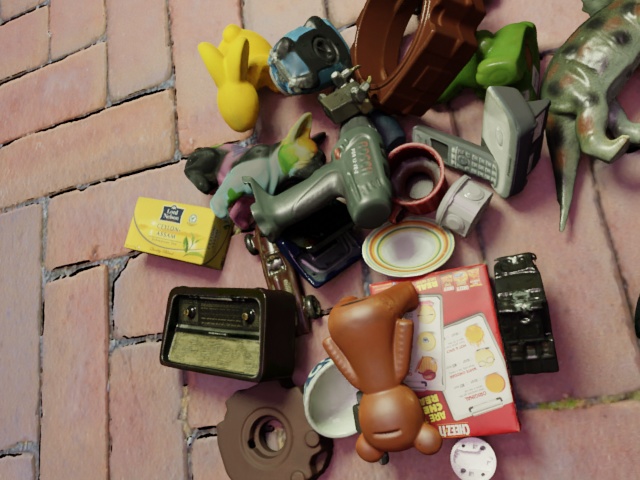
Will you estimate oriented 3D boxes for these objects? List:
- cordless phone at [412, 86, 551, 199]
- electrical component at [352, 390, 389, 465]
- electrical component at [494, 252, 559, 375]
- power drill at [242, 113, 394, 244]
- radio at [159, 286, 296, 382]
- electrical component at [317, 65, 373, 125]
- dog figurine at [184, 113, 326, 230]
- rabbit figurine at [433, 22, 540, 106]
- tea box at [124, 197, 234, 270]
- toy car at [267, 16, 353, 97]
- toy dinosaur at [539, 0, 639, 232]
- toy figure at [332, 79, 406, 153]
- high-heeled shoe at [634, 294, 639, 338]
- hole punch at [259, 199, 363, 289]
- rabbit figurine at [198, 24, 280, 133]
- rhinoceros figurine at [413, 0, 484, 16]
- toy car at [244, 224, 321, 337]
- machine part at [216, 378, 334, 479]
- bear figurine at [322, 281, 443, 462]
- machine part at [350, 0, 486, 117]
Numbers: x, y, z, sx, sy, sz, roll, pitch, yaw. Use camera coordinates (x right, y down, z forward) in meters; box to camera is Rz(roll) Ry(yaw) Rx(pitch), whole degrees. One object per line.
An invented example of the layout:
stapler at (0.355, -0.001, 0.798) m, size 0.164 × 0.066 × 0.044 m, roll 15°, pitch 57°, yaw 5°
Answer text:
cordless phone at (0.211, -0.151, 0.747) m, size 0.184 × 0.146 × 0.089 m, roll 26°, pitch 62°, yaw 29°
electrical component at (0.070, 0.250, 0.721) m, size 0.063 × 0.021 × 0.093 m, roll 21°, pitch 124°, yaw 61°
electrical component at (0.257, 0.100, 0.673) m, size 0.058 × 0.134 × 0.115 m, roll -10°, pitch 31°, yaw 22°
power drill at (-0.002, -0.090, 0.766) m, size 0.207 × 0.085 × 0.232 m, roll -20°, pitch 50°, yaw 2°
radio at (-0.144, 0.138, 0.823) m, size 0.230 × 0.073 × 0.131 m, roll -2°, pitch 79°, yaw 36°
electrical component at (0.038, -0.209, 0.773) m, size 0.078 × 0.045 × 0.102 m, roll -24°, pitch 37°, yaw 2°
dog figurine at (-0.095, -0.131, 0.885) m, size 0.219 × 0.108 × 0.192 m, roll -42°, pitch 64°, yaw 3°
rabbit figurine at (0.221, -0.258, 0.785) m, size 0.170 × 0.121 × 0.159 m, roll -2°, pitch 73°, yaw 37°
tea box at (-0.244, -0.012, 0.933) m, size 0.170 × 0.068 × 0.098 m, roll 8°, pitch 81°, yaw 24°
toy car at (-0.025, -0.277, 0.863) m, size 0.109 × 0.162 × 0.103 m, roll 51°, pitch 143°, yaw -8°
toy dinosaur at (0.376, -0.224, 0.718) m, size 0.404 × 0.131 × 0.192 m, roll -53°, pitch 53°, yaw 7°
toy figure at (0.073, -0.193, 0.856) m, size 0.064 × 0.057 × 0.155 m, roll -31°, pitch 61°, yaw -15°
high-heeled shoe at (0.430, 0.002, 0.679) m, size 0.145 × 0.086 × 0.249 m, roll -41°, pitch 43°, yaw 41°
hole punch at (-0.002, -0.002, 0.816) m, size 0.142 × 0.092 × 0.116 m, roll -35°, pitch 43°, yaw -19°
rabbit figurine at (-0.124, -0.262, 0.883) m, size 0.122 × 0.162 × 0.173 m, roll -2°, pitch 60°, yaw 14°
rhinoceros figurine at (0.226, -0.415, 0.840) m, size 0.190 × 0.073 × 0.112 m, roll -14°, pitch 72°, yaw 18°
toy car at (-0.063, 0.055, 0.855) m, size 0.089 × 0.053 × 0.202 m, roll -20°, pitch 70°, yaw 13°
machine part at (-0.071, 0.291, 0.800) m, size 0.180 × 0.056 × 0.179 m, roll -6°, pitch 75°, yaw 22°
bear figurine at (0.084, 0.164, 0.676) m, size 0.120 × 0.132 × 0.195 m, roll -21°, pitch 88°, yaw 23°
machine part at (0.129, -0.298, 0.777) m, size 0.201 × 0.087 × 0.201 m, roll -51°, pitch 38°, yaw 46°
